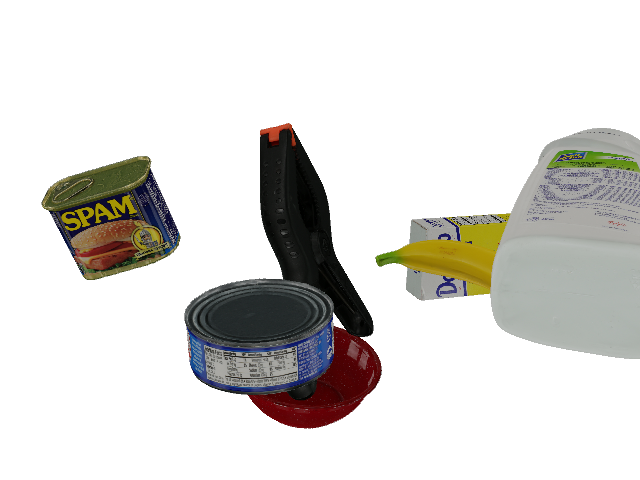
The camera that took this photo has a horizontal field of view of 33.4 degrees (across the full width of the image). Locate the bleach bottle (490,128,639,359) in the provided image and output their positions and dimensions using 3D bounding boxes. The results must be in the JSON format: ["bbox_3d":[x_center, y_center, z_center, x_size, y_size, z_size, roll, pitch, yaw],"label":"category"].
[{"bbox_3d":[0.174,-0.018,0.659,0.103,0.068,0.250,8,25,18],"label":"bleach bottle"}]

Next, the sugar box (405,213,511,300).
[{"bbox_3d":[0.193,0.017,1.287,0.176,0.093,0.048,-6,21,-22],"label":"sugar box"}]

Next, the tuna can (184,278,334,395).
[{"bbox_3d":[-0.034,0.054,0.615,0.086,0.034,0.086,-2,22,1],"label":"tuna can"}]

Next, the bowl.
[{"bbox_3d":[-0.016,0.153,1.150,0.162,0.055,0.162,3,28,-2],"label":"bowl"}]

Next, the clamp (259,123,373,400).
[{"bbox_3d":[-0.007,0.010,0.871,0.036,0.210,0.164,-11,3,22],"label":"clamp"}]

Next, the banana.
[{"bbox_3d":[0.150,0.033,1.035,0.198,0.037,0.069,15,43,39],"label":"banana"}]

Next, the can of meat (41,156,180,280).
[{"bbox_3d":[-0.187,-0.019,0.970,0.102,0.084,0.057,-15,29,10],"label":"can of meat"}]
